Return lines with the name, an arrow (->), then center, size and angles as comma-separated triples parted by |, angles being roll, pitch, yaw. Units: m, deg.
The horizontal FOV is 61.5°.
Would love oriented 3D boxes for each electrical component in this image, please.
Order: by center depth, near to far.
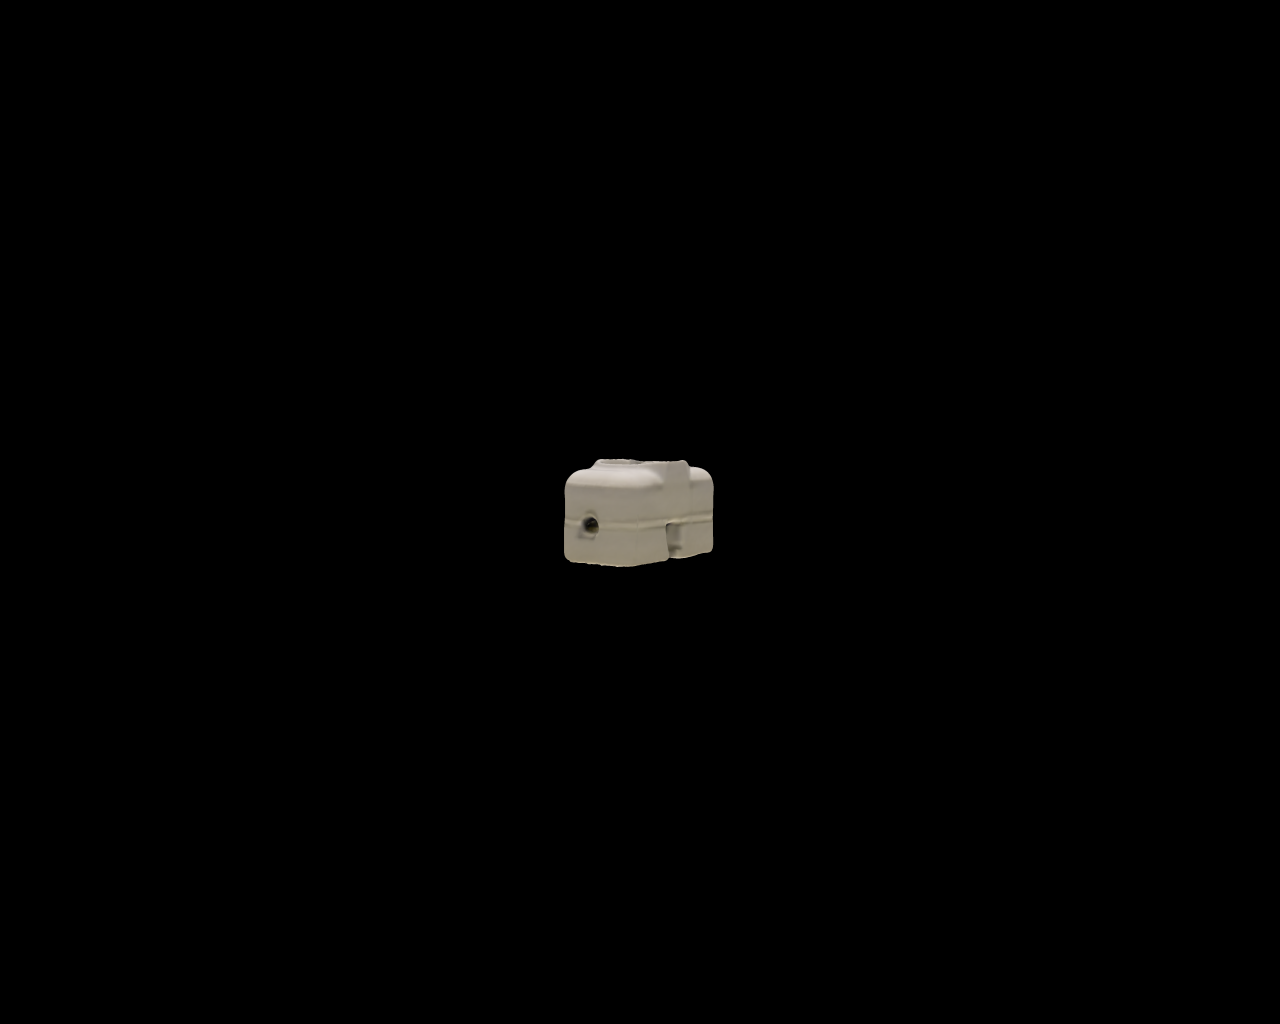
electrical component -> 0.001, -0.003, 0.650 | 0.054, 0.059, 0.095 | 4, 6, 39
